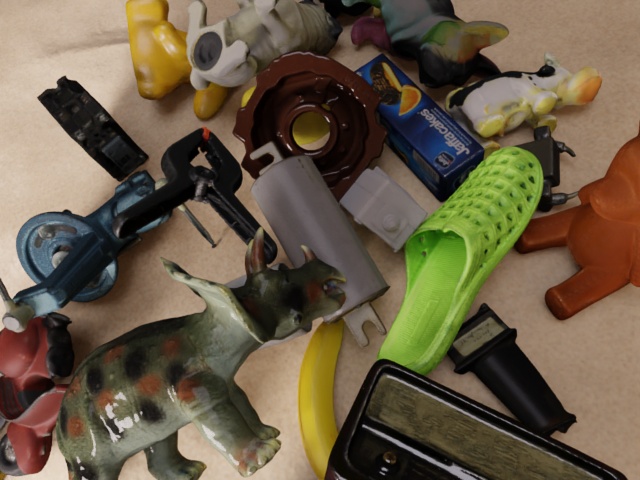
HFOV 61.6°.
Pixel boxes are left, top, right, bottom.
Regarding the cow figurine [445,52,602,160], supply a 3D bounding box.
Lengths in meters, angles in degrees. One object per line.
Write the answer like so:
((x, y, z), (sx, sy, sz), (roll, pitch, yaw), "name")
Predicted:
((0.242, -0.171, 0.645), (0.167, 0.068, 0.098), (-24, 53, -1), "cow figurine")

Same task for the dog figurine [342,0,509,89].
((0.150, -0.290, 0.702), (0.219, 0.108, 0.191), (30, 71, 21), "dog figurine")

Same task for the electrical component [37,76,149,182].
((-0.297, -0.143, 0.723), (0.058, 0.114, 0.134), (-45, 64, -6), "electrical component")

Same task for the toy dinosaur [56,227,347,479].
((-0.157, 0.144, 0.491), (0.405, 0.131, 0.192), (-32, 82, 12), "toy dinosaur")

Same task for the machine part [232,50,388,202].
((-0.010, -0.128, 0.631), (0.179, 0.056, 0.179), (1, 107, 4), "machine part")

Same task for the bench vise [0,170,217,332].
((-0.261, 0.014, 0.609), (0.224, 0.128, 0.241), (-13, 26, 14), "bench vise")

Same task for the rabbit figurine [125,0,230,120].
((-0.175, -0.261, 0.759), (0.173, 0.121, 0.162), (-10, 64, -13), "rabbit figurine")

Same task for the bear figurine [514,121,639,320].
((0.267, -0.020, 0.490), (0.132, 0.195, 0.120), (-21, 64, 3), "bear figurine")

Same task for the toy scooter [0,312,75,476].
((-0.298, 0.151, 0.586), (0.135, 0.075, 0.184), (-29, 61, 26), "toy scooter")

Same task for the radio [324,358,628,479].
((0.121, 0.208, 0.447), (0.230, 0.073, 0.131), (22, 42, 19), "radio")

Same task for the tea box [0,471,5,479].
((-0.426, 0.289, 0.565), (0.098, 0.068, 0.169), (22, 70, 21), "tea box")

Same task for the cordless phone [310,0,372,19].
((0.062, -0.408, 0.793), (0.184, 0.088, 0.147), (-25, 61, -5), "cordless phone")

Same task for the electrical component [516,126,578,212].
((0.248, -0.077, 0.611), (0.078, 0.045, 0.102), (-17, 55, 36), "electrical component")

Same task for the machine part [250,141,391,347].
((-0.001, -0.002, 0.569), (0.079, 0.079, 0.243), (-29, 77, -3), "machine part")

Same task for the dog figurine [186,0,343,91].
((-0.069, -0.254, 0.719), (0.172, 0.190, 0.121), (-38, 69, 22), "dog figurine")

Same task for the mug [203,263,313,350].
((-0.076, 0.078, 0.574), (0.107, 0.109, 0.081), (-27, 59, 12), "mug")

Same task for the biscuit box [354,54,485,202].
((0.113, -0.140, 0.660), (0.063, 0.059, 0.203), (-34, 62, -5), "biscuit box")

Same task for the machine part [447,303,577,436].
((0.184, 0.131, 0.525), (0.084, 0.039, 0.139), (-33, 60, -14), "machine part")
